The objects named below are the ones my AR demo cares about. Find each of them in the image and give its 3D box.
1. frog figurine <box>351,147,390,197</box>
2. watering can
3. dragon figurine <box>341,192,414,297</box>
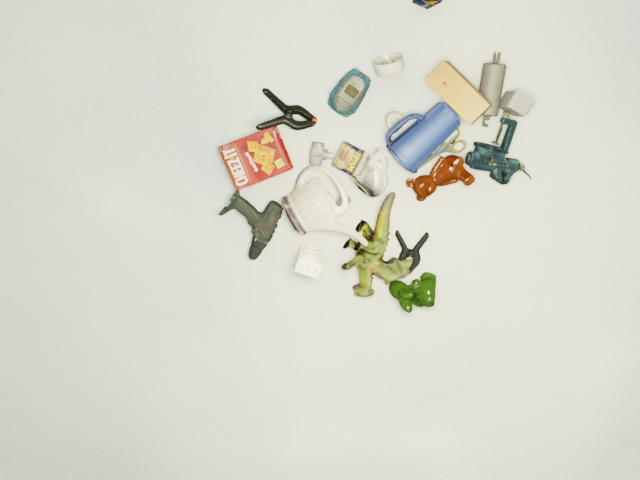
[{"bbox_3d":[0.198,-0.232,1.780,0.159,0.125,0.135,-45,134,2],"label":"frog figurine"},{"bbox_3d":[0.005,-0.090,1.793,0.223,0.104,0.350,-30,79,10],"label":"watering can"},{"bbox_3d":[0.226,0.046,1.856,0.241,0.124,0.405,31,109,-16],"label":"dragon figurine"}]
